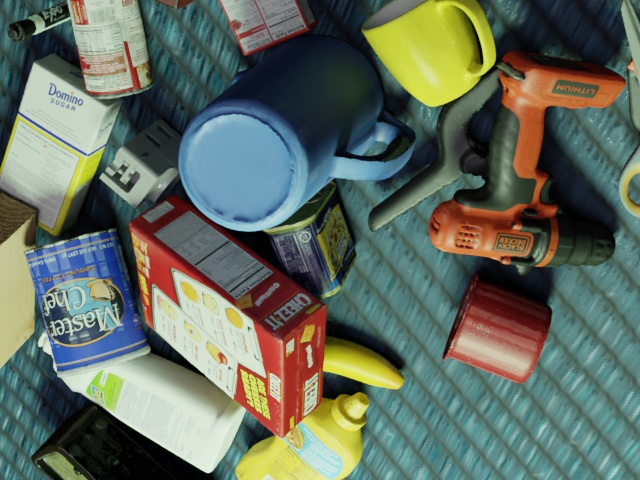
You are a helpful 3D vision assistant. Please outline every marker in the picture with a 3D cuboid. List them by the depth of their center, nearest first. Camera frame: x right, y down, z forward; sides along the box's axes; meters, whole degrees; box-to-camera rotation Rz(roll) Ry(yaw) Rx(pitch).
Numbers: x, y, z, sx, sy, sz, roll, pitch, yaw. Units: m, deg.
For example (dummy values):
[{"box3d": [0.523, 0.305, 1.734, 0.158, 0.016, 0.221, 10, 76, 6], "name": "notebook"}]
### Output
[{"box3d": [-0.263, -0.213, 1.029, 0.020, 0.121, 0.020, 9, 117, 17], "name": "marker"}]

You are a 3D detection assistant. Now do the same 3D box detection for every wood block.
[{"box3d": [-0.380, 0.046, 1.191, 0.090, 0.090, 0.206, 25, 136, 9], "name": "wood block"}]

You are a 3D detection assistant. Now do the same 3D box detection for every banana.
[{"box3d": [-0.008, 0.132, 1.153, 0.198, 0.037, 0.069, -4, 126, 23], "name": "banana"}]

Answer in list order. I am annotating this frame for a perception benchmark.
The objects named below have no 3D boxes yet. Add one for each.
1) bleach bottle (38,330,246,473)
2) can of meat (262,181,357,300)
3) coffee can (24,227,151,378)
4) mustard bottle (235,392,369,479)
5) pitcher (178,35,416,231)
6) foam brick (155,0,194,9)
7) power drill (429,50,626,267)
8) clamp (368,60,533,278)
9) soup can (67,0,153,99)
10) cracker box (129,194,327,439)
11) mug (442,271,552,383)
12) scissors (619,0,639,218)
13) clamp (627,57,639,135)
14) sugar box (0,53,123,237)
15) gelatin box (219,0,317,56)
[{"box3d": [-0.211, 0.165, 1.230, 0.251, 0.068, 0.103, 29, 121, 8], "name": "bleach bottle"}, {"box3d": [-0.007, 0.001, 1.050, 0.058, 0.102, 0.084, -11, 112, 24], "name": "can of meat"}, {"box3d": [-0.251, 0.067, 1.152, 0.103, 0.102, 0.140, -14, 92, 26], "name": "coffee can"}, {"box3d": [-0.008, 0.230, 1.186, 0.096, 0.058, 0.192, 43, 122, 3], "name": "mustard bottle"}, {"box3d": [-0.021, -0.091, 0.927, 0.149, 0.242, 0.145, -24, 102, 22], "name": "pitcher"}, {"box3d": [-0.153, -0.259, 1.006, 0.078, 0.053, 0.051, 24, 120, 9], "name": "foam brick"}, {"box3d": [0.202, -0.064, 0.939, 0.184, 0.057, 0.188, 6, 111, -21], "name": "power drill"}, {"box3d": [0.155, -0.067, 0.991, 0.164, 0.036, 0.210, 23, 117, -1], "name": "clamp"}, {"box3d": [-0.206, -0.197, 1.047, 0.069, 0.068, 0.102, 1, 114, 20], "name": "soup can"}, {"box3d": [-0.091, 0.074, 1.070, 0.214, 0.072, 0.164, 35, 145, 27], "name": "cracker box"}, {"box3d": [0.171, 0.093, 1.042, 0.081, 0.093, 0.117, 21, 151, 5], "name": "mug"}, {"box3d": [0.269, -0.097, 0.900, 0.096, 0.016, 0.201, -29, 106, 31], "name": "scissors"}, {"box3d": [0.319, -0.088, 0.920, 0.171, 0.039, 0.120, 40, 118, 0], "name": "clamp"}, {"box3d": [-0.281, -0.100, 1.137, 0.093, 0.048, 0.176, 32, 119, 5], "name": "sugar box"}, {"box3d": [-0.054, -0.226, 0.998, 0.073, 0.030, 0.089, -18, 107, 26], "name": "gelatin box"}]
